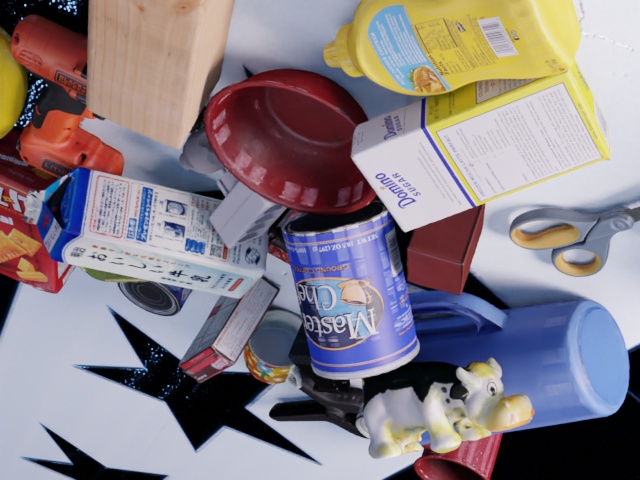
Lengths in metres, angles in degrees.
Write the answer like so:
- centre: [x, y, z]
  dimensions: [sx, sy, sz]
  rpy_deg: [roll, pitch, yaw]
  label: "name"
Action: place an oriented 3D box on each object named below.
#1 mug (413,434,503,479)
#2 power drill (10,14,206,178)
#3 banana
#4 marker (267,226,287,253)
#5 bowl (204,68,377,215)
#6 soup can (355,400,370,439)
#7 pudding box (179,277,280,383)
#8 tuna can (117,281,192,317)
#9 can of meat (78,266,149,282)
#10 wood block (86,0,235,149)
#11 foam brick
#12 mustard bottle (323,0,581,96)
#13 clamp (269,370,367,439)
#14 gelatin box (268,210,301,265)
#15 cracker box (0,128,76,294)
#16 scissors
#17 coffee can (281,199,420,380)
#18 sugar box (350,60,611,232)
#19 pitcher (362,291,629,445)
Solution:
- centre: [0.156, 0.235, 1.240]
  dimensions: [0.117, 0.081, 0.093]
  rpy_deg: [36, 146, -17]
  label: "mug"
- centre: [-0.208, -0.116, 1.010]
  dimensions: [0.184, 0.057, 0.188]
  rpy_deg: [27, 146, -6]
  label: "power drill"
- centre: [-0.320, -0.144, 1.042]
  dimensions: [0.069, 0.037, 0.198]
  rpy_deg: [-3, 152, -32]
  label: "banana"
- centre: [-0.004, 0.025, 1.049]
  dimensions: [0.121, 0.020, 0.020]
  rpy_deg: [38, 145, -22]
  label: "marker"
- centre: [-0.015, -0.093, 0.911]
  dimensions: [0.162, 0.055, 0.162]
  rpy_deg: [18, 147, 12]
  label: "bowl"
- centre: [0.086, 0.169, 1.174]
  dimensions: [0.068, 0.102, 0.068]
  rpy_deg: [18, 148, 11]
  label: "soup can"
- centre: [-0.101, 0.098, 1.187]
  dimensions: [0.039, 0.113, 0.090]
  rpy_deg: [38, 145, -14]
  label: "pudding box"
- centre: [-0.196, 0.053, 1.261]
  dimensions: [0.086, 0.033, 0.086]
  rpy_deg: [18, 147, 12]
  label: "tuna can"
- centre: [-0.205, -0.002, 1.142]
  dimensions: [0.102, 0.084, 0.057]
  rpy_deg: [-3, 138, 37]
  label: "can of meat"
- centre: [-0.122, -0.177, 0.832]
  dimensions: [0.090, 0.090, 0.206]
  rpy_deg: [24, 148, 2]
  label: "wood block"
- centre: [0.111, 0.000, 0.940]
  dimensions: [0.051, 0.078, 0.053]
  rpy_deg: [14, 146, 14]
  label: "foam brick"
- centre: [0.081, -0.149, 0.764]
  dimensions: [0.192, 0.058, 0.096]
  rpy_deg: [-6, 136, 39]
  label: "mustard bottle"
- centre: [0.019, 0.211, 1.340]
  dimensions: [0.210, 0.036, 0.165]
  rpy_deg: [20, 147, 9]
  label: "clamp"
- centre: [-0.007, 0.001, 1.064]
  dimensions: [0.073, 0.030, 0.089]
  rpy_deg: [30, 148, -8]
  label: "gelatin box"
- centre: [-0.358, -0.040, 1.200]
  dimensions: [0.164, 0.072, 0.214]
  rpy_deg: [23, 147, 3]
  label: "cracker box"
- centre: [0.253, -0.005, 0.891]
  dimensions: [0.202, 0.016, 0.096]
  rpy_deg: [-6, 139, 42]
  label: "scissors"
- centre: [0.029, 0.044, 0.980]
  dimensions: [0.103, 0.102, 0.140]
  rpy_deg: [-2, 107, 36]
  label: "coffee can"
- centre: [0.121, -0.075, 0.812]
  dimensions: [0.176, 0.048, 0.093]
  rpy_deg: [-18, 129, 26]
  label: "sugar box"
- centre: [0.164, 0.121, 1.039]
  dimensions: [0.243, 0.145, 0.149]
  rpy_deg: [-15, 162, 41]
  label: "pitcher"
